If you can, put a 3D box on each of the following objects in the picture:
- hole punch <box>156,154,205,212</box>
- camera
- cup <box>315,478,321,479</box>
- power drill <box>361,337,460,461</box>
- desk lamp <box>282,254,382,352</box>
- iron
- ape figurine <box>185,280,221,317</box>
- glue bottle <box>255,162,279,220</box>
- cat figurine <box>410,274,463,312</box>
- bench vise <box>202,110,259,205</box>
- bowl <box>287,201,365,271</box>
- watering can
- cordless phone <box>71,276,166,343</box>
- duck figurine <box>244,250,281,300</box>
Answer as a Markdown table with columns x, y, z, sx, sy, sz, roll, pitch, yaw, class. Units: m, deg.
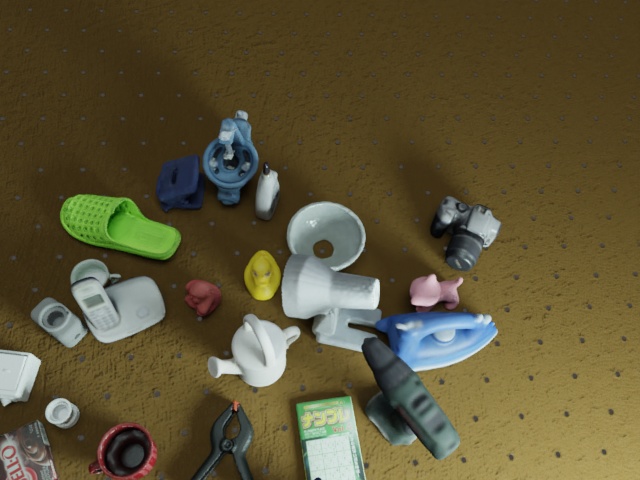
| x | y | z | sx | sy | sz | roll | pitch | yaw | class |
| --- | --- | --- | --- | --- | --- | --- | --- | --- | --- |
| -0.311 | -0.128 | 1.269 | 0.101 | 0.091 | 0.108 | 1 | 62 | -4 | hole punch |
| 0.311 | -0.012 | 1.254 | 0.143 | 0.101 | 0.137 | 25 | 63 | 8 | camera |
| 0.015 | 0.469 | 0.980 | 0.092 | 0.095 | 0.117 | -22 | 66 | -15 | cup |
| 0.142 | 0.291 | 1.020 | 0.076 | 0.208 | 0.229 | -36 | 70 | -20 | power drill |
| 0.029 | 0.119 | 1.098 | 0.203 | 0.213 | 0.118 | 12 | 62 | 2 | desk lamp |
| 0.248 | 0.176 | 1.127 | 0.258 | 0.141 | 0.118 | -8 | 63 | -8 | iron |
| -0.238 | 0.110 | 1.150 | 0.076 | 0.092 | 0.077 | -7 | 63 | -8 | ape figurine |
| -0.113 | -0.115 | 1.232 | 0.037 | 0.173 | 0.078 | 18 | 62 | 5 | glue bottle |
| 0.234 | 0.103 | 1.177 | 0.128 | 0.118 | 0.067 | -13 | 64 | -11 | cat figurine |
| -0.201 | -0.212 | 1.249 | 0.121 | 0.220 | 0.207 | -9 | 63 | -9 | bench vise |
| 0.011 | 0.004 | 1.235 | 0.167 | 0.075 | 0.167 | 2 | 62 | -4 | bowl |
| -0.117 | 0.203 | 1.053 | 0.100 | 0.194 | 0.173 | 37 | 66 | 15 | watering can |
| -0.381 | 0.111 | 1.084 | 0.148 | 0.185 | 0.094 | -25 | 67 | -16 | cordless phone |
| -0.120 | 0.063 | 1.187 | 0.077 | 0.086 | 0.104 | 0 | 62 | -4 | duck figurine |
